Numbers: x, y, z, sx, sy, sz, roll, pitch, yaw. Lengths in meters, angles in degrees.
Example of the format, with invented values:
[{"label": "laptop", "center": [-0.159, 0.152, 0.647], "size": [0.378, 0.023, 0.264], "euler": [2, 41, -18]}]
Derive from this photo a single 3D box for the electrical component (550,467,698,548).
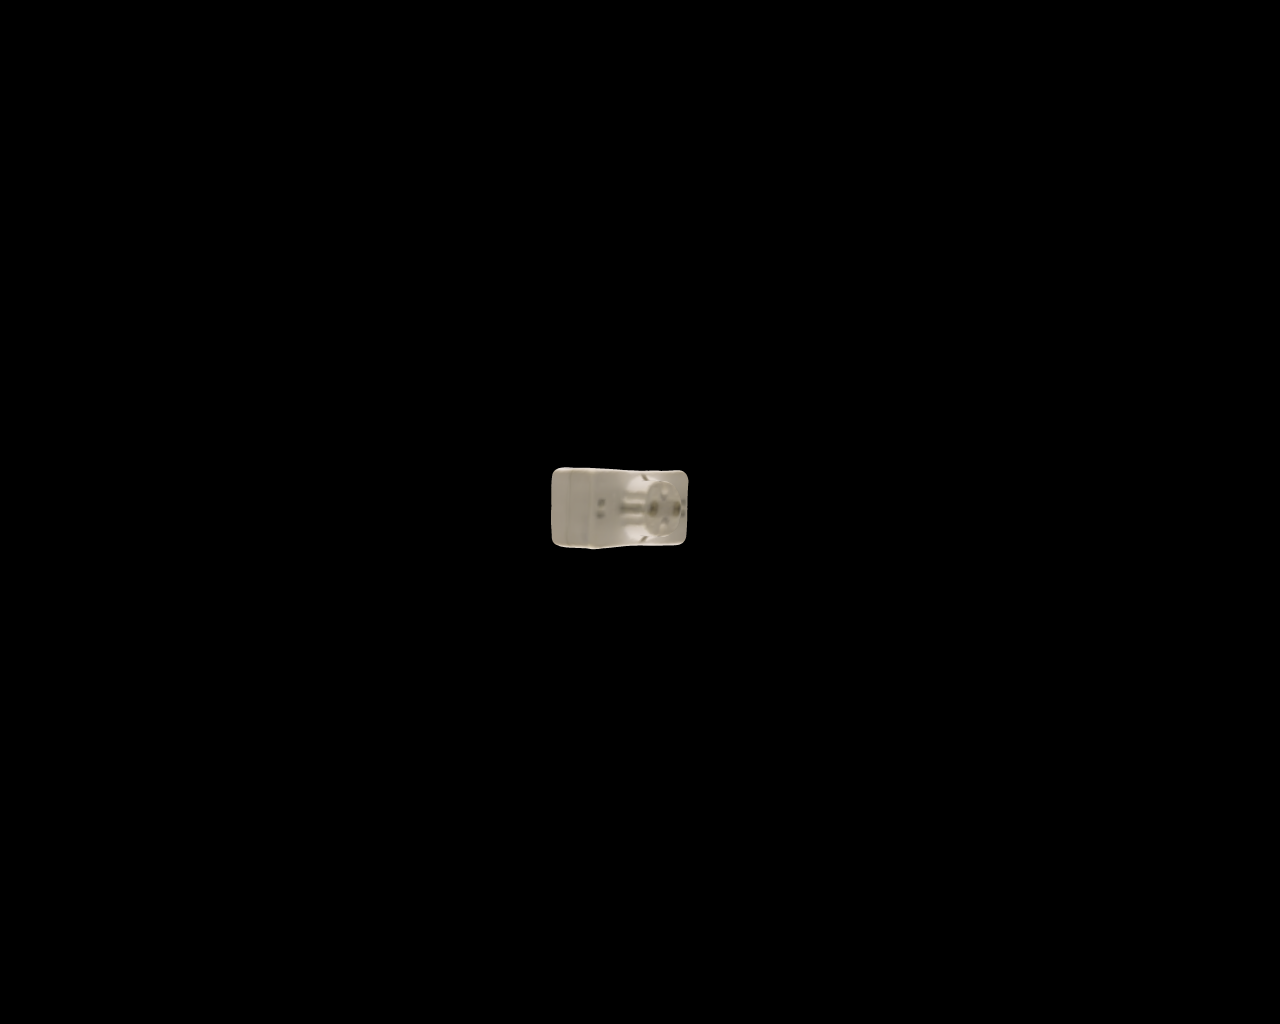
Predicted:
[{"label": "electrical component", "center": [0.001, -0.003, 0.650], "size": [0.083, 0.047, 0.075], "euler": [0, 0, -44]}]
